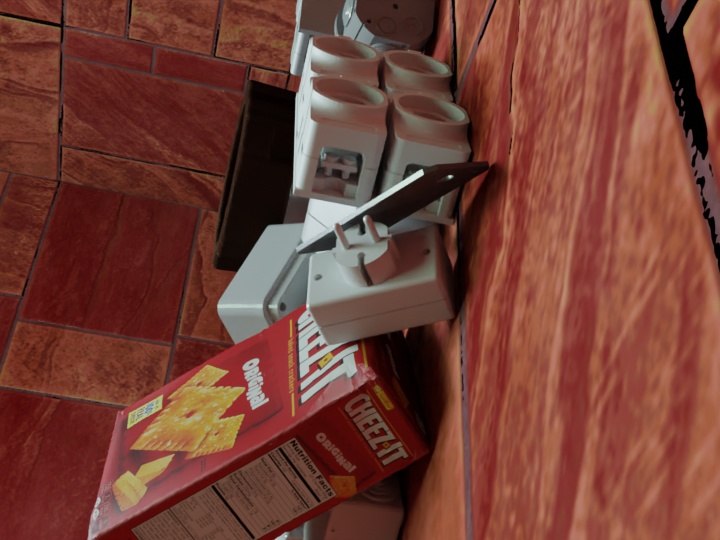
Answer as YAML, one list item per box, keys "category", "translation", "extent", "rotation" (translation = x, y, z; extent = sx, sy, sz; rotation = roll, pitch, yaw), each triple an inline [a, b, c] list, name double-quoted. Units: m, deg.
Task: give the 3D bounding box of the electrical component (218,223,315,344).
- category: "electrical component"
  translation: [-0.057, 0.021, 0.884]
  extent: [0.113, 0.057, 0.078]
  rotation: [-62, -41, -42]

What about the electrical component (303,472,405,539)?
- category: "electrical component"
  translation: [-0.005, 0.169, 0.723]
  extent: [0.099, 0.048, 0.099]
  rotation: [-100, 22, -67]

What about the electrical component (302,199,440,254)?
- category: "electrical component"
  translation: [0.007, -0.031, 0.751]
  extent: [0.095, 0.054, 0.059]
  rotation: [38, 125, 39]

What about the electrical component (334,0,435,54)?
- category: "electrical component"
  translation: [0.022, -0.208, 0.905]
  extent: [0.051, 0.080, 0.080]
  rotation: [129, 150, -64]

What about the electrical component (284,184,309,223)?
- category: "electrical component"
  translation: [-0.027, -0.073, 1.027]
  extent: [0.150, 0.089, 0.061]
  rotation: [124, 155, -70]

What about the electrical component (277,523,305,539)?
- category: "electrical component"
  translation: [-0.033, 0.211, 0.810]
  extent: [0.061, 0.062, 0.096]
  rotation: [-94, 16, -60]

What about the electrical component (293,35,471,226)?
- category: "electrical component"
  translation: [0.011, -0.108, 0.758]
  extent: [0.186, 0.105, 0.060]
  rotation: [-95, 18, -62]

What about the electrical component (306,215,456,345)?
- category: "electrical component"
  translation: [0.007, -0.003, 0.646]
  extent: [0.047, 0.083, 0.075]
  rotation: [-89, -20, -46]

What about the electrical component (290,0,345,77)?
- category: "electrical component"
  translation: [-0.011, -0.256, 1.094]
  extent: [0.186, 0.105, 0.060]
  rotation: [-89, 12, -48]
